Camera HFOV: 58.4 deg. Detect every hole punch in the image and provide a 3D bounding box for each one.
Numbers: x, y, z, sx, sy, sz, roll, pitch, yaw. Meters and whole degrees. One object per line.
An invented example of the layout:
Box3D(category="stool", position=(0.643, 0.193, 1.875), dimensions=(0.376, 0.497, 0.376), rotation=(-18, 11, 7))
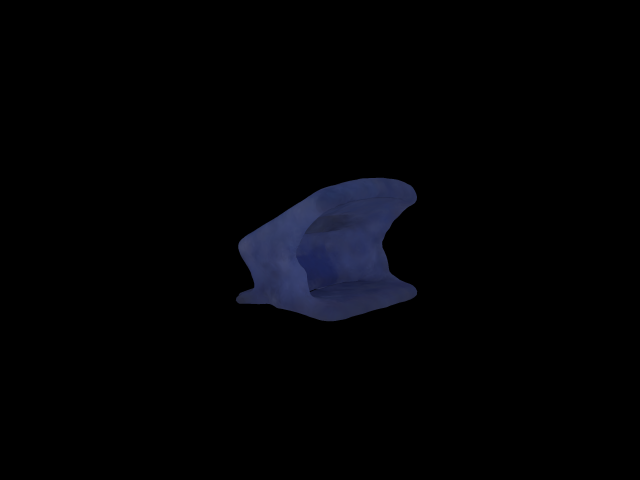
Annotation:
Box3D(category="hole punch", position=(0.004, 0.001, 0.400), dimensions=(0.100, 0.091, 0.109), rotation=(8, 12, 43))
